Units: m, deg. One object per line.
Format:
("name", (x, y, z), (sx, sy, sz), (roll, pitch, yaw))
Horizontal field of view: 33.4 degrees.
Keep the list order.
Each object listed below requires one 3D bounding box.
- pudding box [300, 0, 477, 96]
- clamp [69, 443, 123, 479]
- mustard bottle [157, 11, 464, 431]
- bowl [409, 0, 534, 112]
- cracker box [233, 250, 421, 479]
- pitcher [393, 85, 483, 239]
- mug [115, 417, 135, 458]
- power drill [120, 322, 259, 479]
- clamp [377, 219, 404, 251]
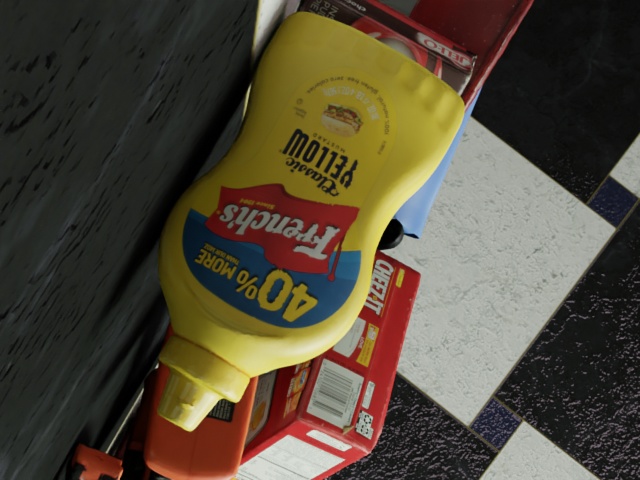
("pudding box", (0.016, -0.068, 0.559), (0.114, 0.090, 0.039), (-61, 180, 33))
("clamp", (-0.160, 0.204, 0.645), (0.164, 0.036, 0.210), (-73, -173, -47))
("mustard bottle", (-0.018, -0.002, 0.483), (0.191, 0.096, 0.058), (-61, 180, -11))
("bowl", (0.084, -0.124, 0.622), (0.162, 0.055, 0.162), (-58, 177, -6))
("cracker box", (-0.012, 0.119, 0.873), (0.214, 0.072, 0.164), (-44, -158, 53))
("pitcher", (0.072, -0.133, 0.929), (0.144, 0.149, 0.243), (29, 86, -57))
("mug", (-0.121, 0.193, 0.834), (0.081, 0.093, 0.117), (-66, 154, -16))
("power drill", (-0.092, 0.138, 0.652), (0.188, 0.057, 0.184), (124, -23, -55))
("clamp", (-0.006, 0.001, 0.900), (0.172, 0.120, 0.039), (127, -13, -64))
